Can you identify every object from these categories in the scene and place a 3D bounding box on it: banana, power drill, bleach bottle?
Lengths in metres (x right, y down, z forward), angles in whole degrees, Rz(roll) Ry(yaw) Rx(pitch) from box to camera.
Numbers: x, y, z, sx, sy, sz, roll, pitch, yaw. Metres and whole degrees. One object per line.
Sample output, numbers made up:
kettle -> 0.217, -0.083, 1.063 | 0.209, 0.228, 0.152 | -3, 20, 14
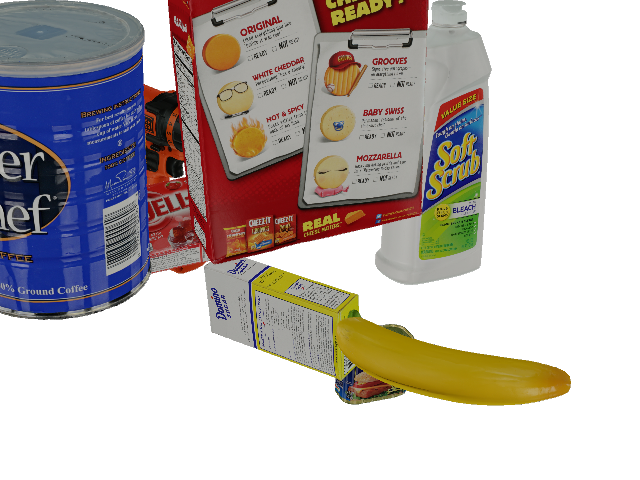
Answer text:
banana -> 0.080, 0.086, 0.781 | 0.198, 0.037, 0.069 | 17, 37, 36
power drill -> -0.150, -0.063, 1.114 | 0.185, 0.188, 0.057 | 26, 35, 30
bleach bottle -> 0.105, -0.090, 0.975 | 0.102, 0.251, 0.068 | -11, 24, -26

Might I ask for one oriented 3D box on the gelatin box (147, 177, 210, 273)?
gelatin box -> -0.113, -0.016, 0.876 | 0.089, 0.073, 0.030 | -12, -37, -13

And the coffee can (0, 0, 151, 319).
coffee can -> -0.142, -0.044, 0.563 | 0.103, 0.140, 0.103 | 2, 29, -1

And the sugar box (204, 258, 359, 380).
sugar box -> -0.042, 0.079, 1.154 | 0.176, 0.093, 0.048 | 19, 38, 31

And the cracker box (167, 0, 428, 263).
cracker box -> -0.014, -0.105, 0.725 | 0.164, 0.214, 0.072 | -13, 32, -18

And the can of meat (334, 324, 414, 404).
can of meat -> 0.070, 0.165, 1.422 | 0.102, 0.084, 0.057 | -6, 25, -22
